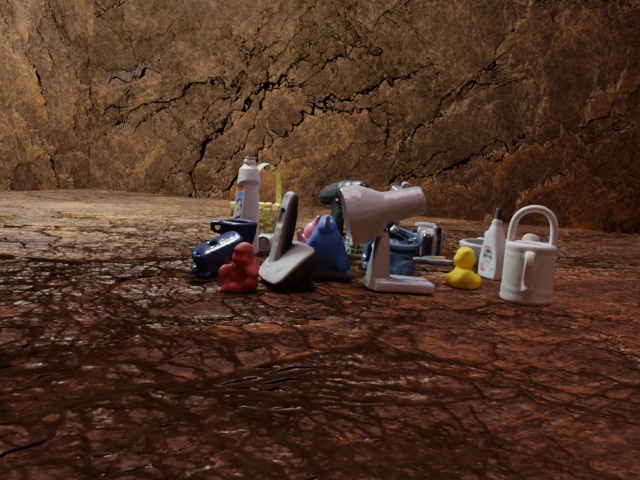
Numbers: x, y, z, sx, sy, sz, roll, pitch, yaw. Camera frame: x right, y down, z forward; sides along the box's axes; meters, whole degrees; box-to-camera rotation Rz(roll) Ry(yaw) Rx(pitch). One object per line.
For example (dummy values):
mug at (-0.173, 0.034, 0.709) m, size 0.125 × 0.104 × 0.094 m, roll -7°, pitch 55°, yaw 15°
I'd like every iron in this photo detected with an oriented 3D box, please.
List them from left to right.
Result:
iron at (0.012, 0.005, 1.298) m, size 0.118 × 0.141 × 0.258 m, roll 4°, pitch 7°, yaw -1°

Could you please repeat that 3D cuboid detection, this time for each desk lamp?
desk lamp at (0.133, -0.006, 1.164) m, size 0.203 × 0.213 × 0.118 m, roll 4°, pitch 7°, yaw -4°

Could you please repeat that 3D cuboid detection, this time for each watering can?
watering can at (0.422, 0.026, 1.156) m, size 0.101 × 0.194 × 0.173 m, roll 4°, pitch 7°, yaw -2°

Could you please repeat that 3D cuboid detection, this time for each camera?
camera at (0.296, -0.007, 1.719) m, size 0.136 × 0.101 × 0.143 m, roll 7°, pitch 8°, yaw 22°

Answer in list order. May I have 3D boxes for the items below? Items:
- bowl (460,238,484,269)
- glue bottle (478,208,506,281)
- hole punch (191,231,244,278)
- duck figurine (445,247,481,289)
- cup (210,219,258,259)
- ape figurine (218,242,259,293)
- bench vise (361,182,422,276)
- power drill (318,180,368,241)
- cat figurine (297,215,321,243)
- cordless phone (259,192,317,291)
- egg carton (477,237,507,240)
bowl at (0.452, 0.043, 1.518) m, size 0.167 × 0.075 × 0.167 m, roll 4°, pitch 7°, yaw 0°
glue bottle at (0.422, 0.008, 1.384) m, size 0.037 × 0.173 × 0.078 m, roll 1°, pitch 8°, yaw -23°
hole punch at (-0.214, 0.027, 1.186) m, size 0.101 × 0.091 × 0.108 m, roll 1°, pitch 8°, yaw -25°
duck figurine at (0.319, 0.060, 1.263) m, size 0.077 × 0.086 × 0.104 m, roll 5°, pitch 7°, yaw 6°
cup at (-0.214, -0.001, 1.399) m, size 0.117 × 0.095 × 0.092 m, roll 5°, pitch 7°, yaw 8°
ape figurine at (-0.143, 0.050, 1.048) m, size 0.077 × 0.092 × 0.076 m, roll 10°, pitch 10°, yaw 40°
bench vise at (0.151, -0.028, 1.324) m, size 0.122 × 0.220 × 0.206 m, roll -2°, pitch 9°, yaw -38°
power drill at (0.070, -0.087, 1.795) m, size 0.076 × 0.208 × 0.228 m, roll -1°, pitch 9°, yaw -32°
cat figurine at (-0.023, -0.004, 1.445) m, size 0.067 × 0.118 × 0.128 m, roll 9°, pitch 9°, yaw 32°
cordless phone at (-0.059, 0.000, 1.115) m, size 0.094 × 0.185 × 0.147 m, roll 1°, pitch 8°, yaw -25°
egg carton at (0.509, 0.034, 1.649) m, size 0.150 × 0.069 × 0.107 m, roll 4°, pitch 7°, yaw -1°
